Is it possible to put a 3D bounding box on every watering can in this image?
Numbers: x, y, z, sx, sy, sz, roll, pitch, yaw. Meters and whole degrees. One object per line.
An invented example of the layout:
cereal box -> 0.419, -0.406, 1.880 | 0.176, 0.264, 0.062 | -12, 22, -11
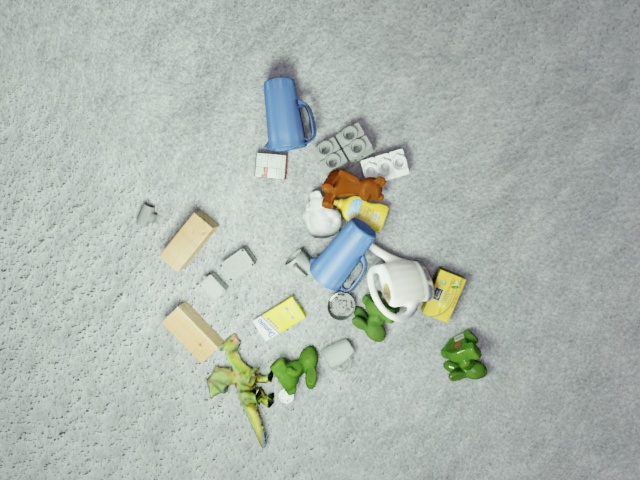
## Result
watering can -> 0.262, 0.110, 1.769 | 0.225, 0.102, 0.354 | -5, 62, -18

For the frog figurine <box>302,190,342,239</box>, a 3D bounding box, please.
frog figurine -> 0.005, -0.090, 1.786 | 0.137, 0.124, 0.157 | 1, 109, 24

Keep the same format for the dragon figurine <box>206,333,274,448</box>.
dragon figurine -> -0.303, 0.551, 1.893 | 0.243, 0.122, 0.409 | 3, 94, 22
